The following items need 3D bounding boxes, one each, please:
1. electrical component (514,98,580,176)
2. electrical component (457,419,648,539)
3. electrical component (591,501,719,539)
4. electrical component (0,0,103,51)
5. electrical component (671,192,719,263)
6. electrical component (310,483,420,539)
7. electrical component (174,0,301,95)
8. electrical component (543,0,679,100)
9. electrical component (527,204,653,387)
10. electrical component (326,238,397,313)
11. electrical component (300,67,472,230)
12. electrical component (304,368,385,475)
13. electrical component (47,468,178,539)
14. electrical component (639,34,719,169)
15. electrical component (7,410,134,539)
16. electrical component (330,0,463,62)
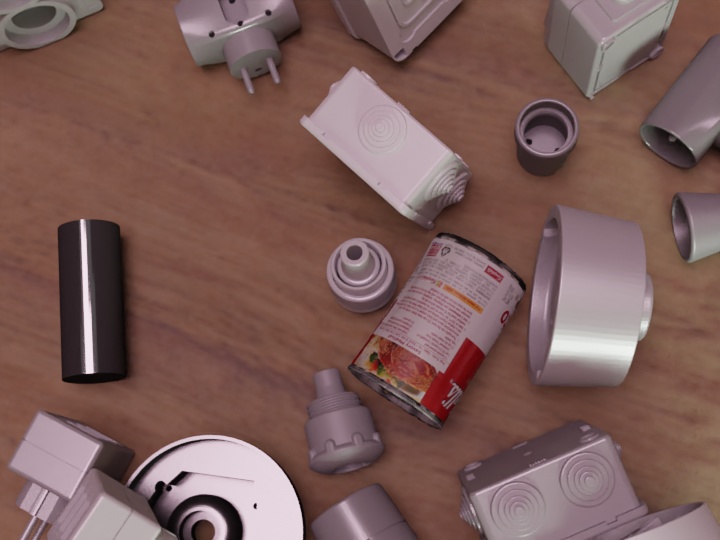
[{"bbox_3d":[0.119,-0.084,0.692,0.040,0.046,0.040,-1,76,5],"label":"electrical component"},{"bbox_3d":[0.105,0.126,0.615,0.100,0.099,0.048,-23,88,0],"label":"electrical component"},{"bbox_3d":[0.156,0.163,0.601,0.099,0.099,0.064,-34,81,-3],"label":"electrical component"},{"bbox_3d":[-0.239,-0.209,0.704,0.089,0.150,0.061,-22,74,0],"label":"electrical component"},{"bbox_3d":[0.227,-0.031,0.669,0.055,0.045,0.045,-9,75,3],"label":"electrical component"},{"bbox_3d":[0.003,0.160,0.639,0.055,0.055,0.047,-32,71,-3],"label":"electrical component"},{"bbox_3d":[-0.077,-0.157,0.731,0.077,0.043,0.079,-21,76,0],"label":"electrical component"},{"bbox_3d":[0.157,-0.165,0.682,0.062,0.096,0.061,-33,74,-3],"label":"electrical component"},{"bbox_3d":[0.138,0.018,0.636,0.060,0.108,0.108,7,77,1],"label":"electrical component"},{"bbox_3d":[0.000,0.000,0.674,0.043,0.062,0.043,-2,70,6],"label":"electrical component"},{"bbox_3d":[0.020,-0.075,0.674,0.100,0.100,0.048,43,96,14],"label":"electrical component"},{"bbox_3d":[-0.014,0.092,0.663,0.048,0.048,0.062,-16,68,1],"label":"electrical component"},{"bbox_3d":[-0.128,0.155,0.601,0.077,0.066,0.047,36,81,-16],"label":"electrical component"},{"bbox_3d":[0.233,-0.097,0.685,0.079,0.044,0.077,37,82,13],"label":"electrical component"},{"bbox_3d":[-0.185,0.133,0.658,0.047,0.065,0.076,25,80,11],"label":"electrical component"},{"bbox_3d":[0.015,-0.202,0.695,0.078,0.113,0.057,-46,58,-6],"label":"electrical component"}]
